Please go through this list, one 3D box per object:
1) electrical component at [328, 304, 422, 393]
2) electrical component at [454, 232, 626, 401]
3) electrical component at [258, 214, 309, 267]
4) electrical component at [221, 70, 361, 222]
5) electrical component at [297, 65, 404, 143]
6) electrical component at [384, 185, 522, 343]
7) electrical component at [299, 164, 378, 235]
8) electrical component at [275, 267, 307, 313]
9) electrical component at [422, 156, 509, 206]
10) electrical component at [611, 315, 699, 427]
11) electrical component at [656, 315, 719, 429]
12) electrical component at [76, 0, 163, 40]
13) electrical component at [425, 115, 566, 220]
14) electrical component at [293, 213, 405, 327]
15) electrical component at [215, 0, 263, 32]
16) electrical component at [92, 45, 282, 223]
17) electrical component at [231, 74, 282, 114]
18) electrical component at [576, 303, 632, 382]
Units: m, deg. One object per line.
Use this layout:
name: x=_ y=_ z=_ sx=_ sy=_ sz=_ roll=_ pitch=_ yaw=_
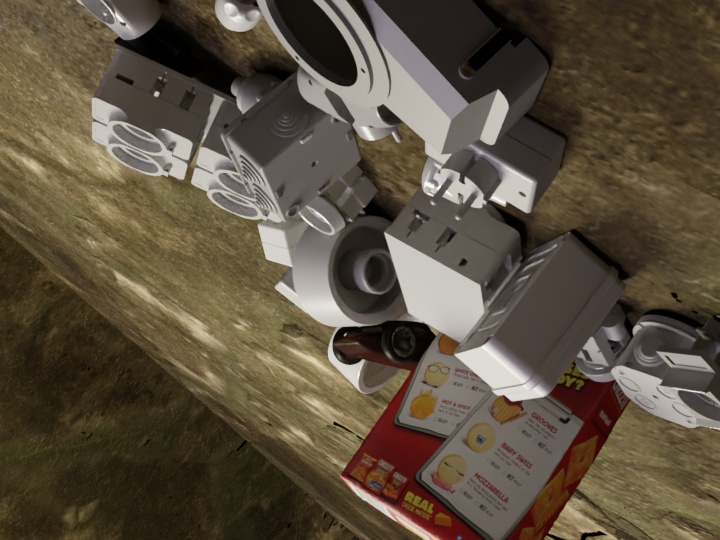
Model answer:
electrical component: x=0.013 y=0.069 z=1.136 sx=0.060 sy=0.108 sz=0.108 roll=36 pitch=165 yaw=25
electrical component: x=0.131 y=0.036 z=0.785 sx=0.057 sy=0.113 sz=0.078 roll=41 pitch=163 yaw=-4
electrical component: x=-0.061 y=-0.053 z=1.038 sx=0.047 sy=0.066 sz=0.076 roll=15 pitch=124 yaw=52
electrical component: x=-0.050 y=-0.095 z=0.830 sx=0.048 sy=0.100 sz=0.099 roll=44 pitch=168 yaw=25
electrical component: x=0.006 y=-0.117 z=0.749 sx=0.077 sy=0.043 sz=0.079 roll=23 pitch=159 yaw=40
electrical component: x=0.083 y=0.001 z=0.878 sx=0.089 sy=0.061 sz=0.150 roll=30 pitch=162 yaw=23
electrical component: x=-0.023 y=-0.064 z=0.930 sx=0.048 sy=0.055 sz=0.066 roll=15 pitch=153 yaw=51
electrical component: x=-0.048 y=0.002 z=1.142 sx=0.047 sy=0.065 sz=0.077 roll=39 pitch=163 yaw=-5
electrical component: x=0.077 y=-0.065 z=0.747 sx=0.062 sy=0.048 sz=0.048 roll=27 pitch=162 yaw=11
electrical component: x=0.231 y=0.074 z=0.793 sx=0.080 sy=0.051 sz=0.080 roll=34 pitch=163 yaw=12
electrical component: x=0.246 y=0.070 z=0.728 sx=0.081 sy=0.063 sz=0.042 roll=44 pitch=163 yaw=-21
electrical component: x=-0.212 y=-0.232 z=0.881 sx=0.079 sy=0.044 sz=0.077 roll=20 pitch=156 yaw=45
electrical component: x=0.075 y=-0.066 z=0.690 sx=0.083 sy=0.075 sz=0.047 roll=32 pitch=163 yaw=15
electrical component: x=0.000 y=0.000 z=0.975 sx=0.060 sy=0.108 sz=0.108 roll=3 pitch=143 yaw=52
electrical component: x=-0.087 y=-0.187 z=0.768 sx=0.035 sy=0.035 sz=0.061 roll=40 pitch=165 yaw=-9
electrical component: x=-0.140 y=-0.111 z=0.947 sx=0.186 sy=0.060 sz=0.105 roll=24 pitch=162 yaw=-7
electrical component: x=-0.079 y=-0.138 z=0.869 sx=0.062 sy=0.048 sz=0.048 roll=34 pitch=165 yaw=36
electrical component: x=0.186 y=0.054 z=0.844 sx=0.066 sy=0.048 sz=0.055 roll=15 pitch=145 yaw=52
